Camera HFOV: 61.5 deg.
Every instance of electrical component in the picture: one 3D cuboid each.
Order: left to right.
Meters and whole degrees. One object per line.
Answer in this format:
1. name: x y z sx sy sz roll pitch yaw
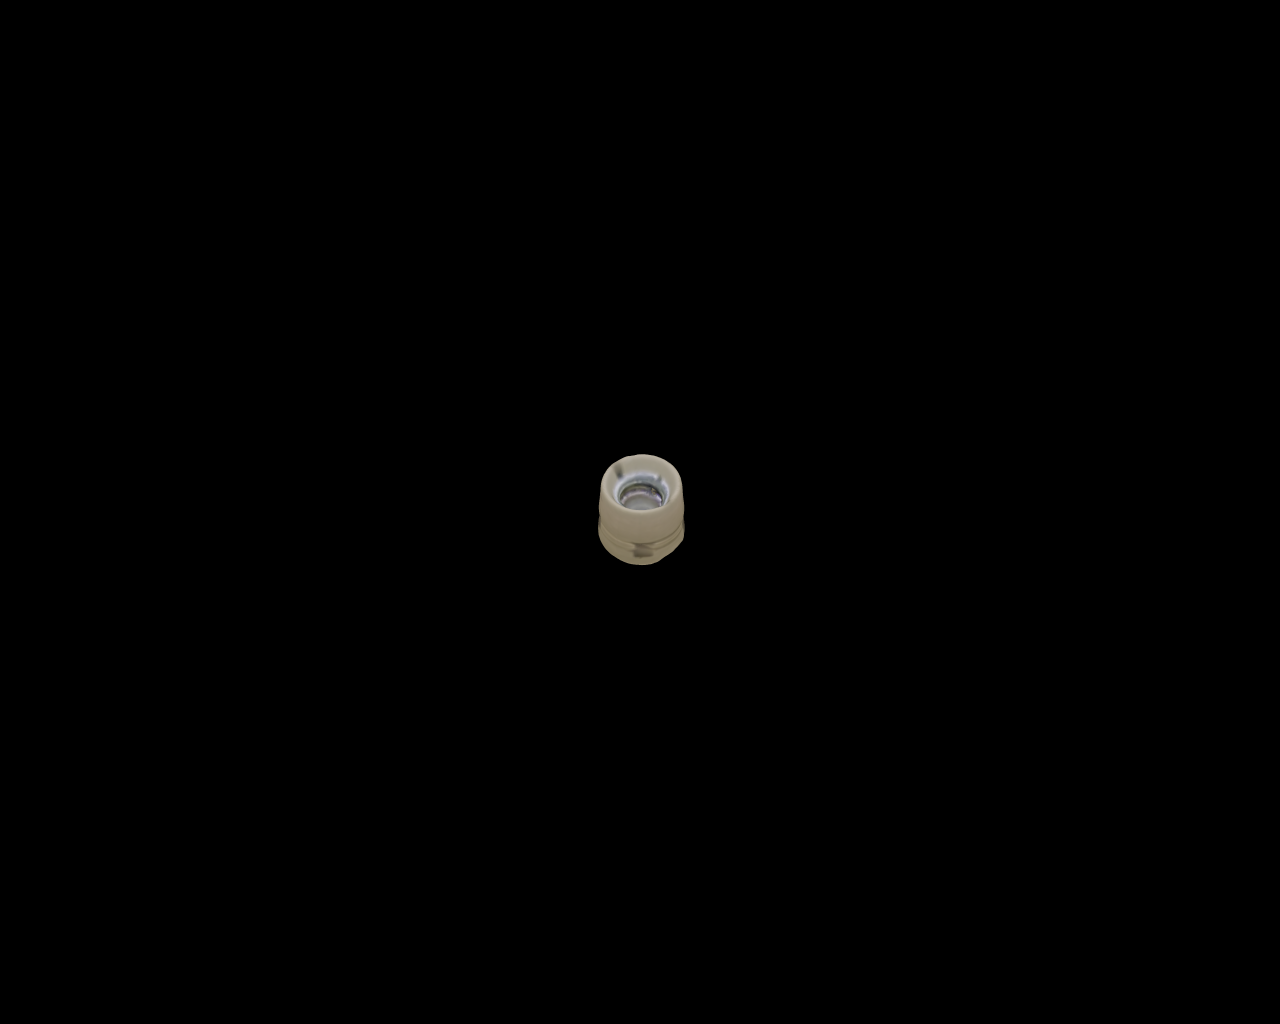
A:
1. electrical component: 0.001 -0.003 0.650 0.055 0.055 0.047 0 -40 0
